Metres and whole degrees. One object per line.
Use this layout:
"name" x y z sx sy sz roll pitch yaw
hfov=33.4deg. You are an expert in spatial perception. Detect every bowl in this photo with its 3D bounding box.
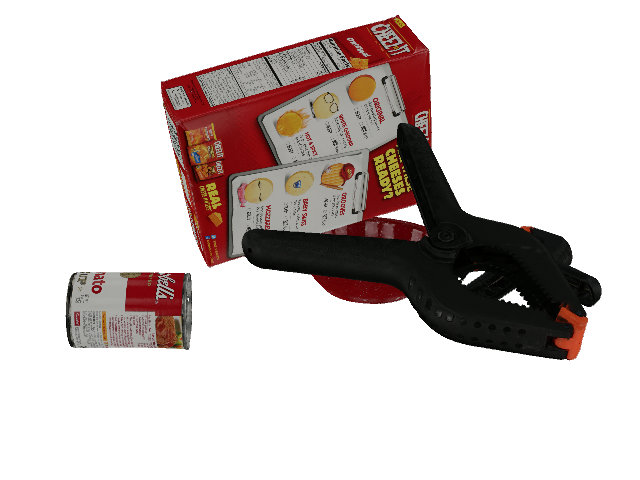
"bowl" 0.051 0.024 1.106 0.162 0.055 0.162 2 18 -1

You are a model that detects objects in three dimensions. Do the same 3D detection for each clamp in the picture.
"clamp" 0.191 0.025 0.937 0.120 0.039 0.171 2 23 20
"clamp" 0.066 0.013 0.661 0.164 0.036 0.210 -31 52 -26

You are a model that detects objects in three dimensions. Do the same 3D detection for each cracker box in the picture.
"cracker box" -0.016 -0.083 0.906 0.213 0.164 0.072 -18 45 -11

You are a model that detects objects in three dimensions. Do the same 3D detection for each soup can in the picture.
"soup can" -0.166 0.061 0.934 0.102 0.068 0.068 1 0 -2
